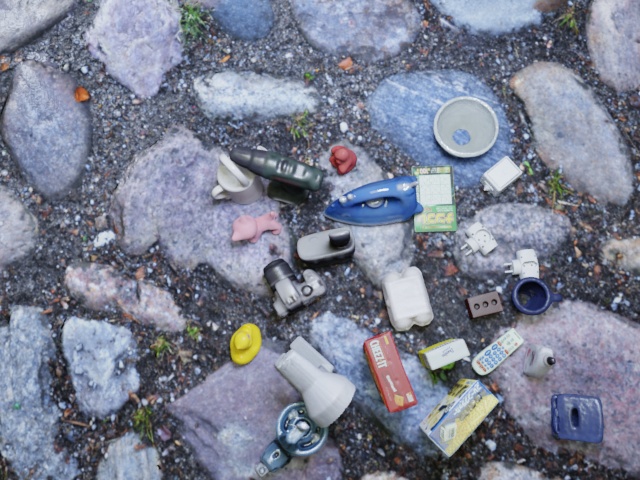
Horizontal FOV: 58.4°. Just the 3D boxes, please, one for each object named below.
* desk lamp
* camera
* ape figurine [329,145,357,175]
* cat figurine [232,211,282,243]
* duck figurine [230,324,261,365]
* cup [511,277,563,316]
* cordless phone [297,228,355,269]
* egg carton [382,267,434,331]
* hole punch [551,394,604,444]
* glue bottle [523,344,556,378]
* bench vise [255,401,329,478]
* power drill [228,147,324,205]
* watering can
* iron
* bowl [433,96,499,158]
[{"bbox_3d":[-0.020,0.323,1.321,0.203,0.213,0.118,41,83,11],"label":"desk lamp"},{"bbox_3d":[-0.072,0.107,1.430,0.143,0.101,0.136,-31,77,-3],"label":"camera"},{"bbox_3d":[0.058,-0.215,1.495,0.076,0.092,0.078,0,78,4],"label":"ape figurine"},{"bbox_3d":[-0.168,-0.039,1.460,0.128,0.118,0.067,-24,77,-1],"label":"cat figurine"},{"bbox_3d":[-0.189,0.256,1.413,0.077,0.086,0.105,18,80,8],"label":"duck figurine"},{"bbox_3d":[0.514,0.141,1.384,0.117,0.095,0.092,2,78,5],"label":"cup"},{"bbox_3d":[0.013,0.005,1.403,0.147,0.185,0.094,-15,77,1],"label":"cordless phone"},{"bbox_3d":[0.214,0.146,1.417,0.107,0.069,0.150,-15,77,1],"label":"egg carton"},{"bbox_3d":[0.591,0.412,1.322,0.101,0.091,0.109,2,78,5],"label":"hole punch"},{"bbox_3d":[0.510,0.277,1.315,0.037,0.173,0.078,11,79,7],"label":"glue bottle"},{"bbox_3d":[-0.058,0.460,1.291,0.121,0.220,0.207,26,81,9],"label":"bench vise"},{"bbox_3d":[-0.101,-0.159,1.435,0.229,0.208,0.076,13,79,7],"label":"power drill"},{"bbox_3d":[-0.204,-0.170,1.452,0.101,0.194,0.173,28,81,10],"label":"watering can"},{"bbox_3d":[0.129,-0.103,1.441,0.258,0.141,0.118,-11,77,2],"label":"iron"},{"bbox_3d":[0.376,-0.284,1.497,0.167,0.075,0.167,-1,78,4],"label":"bowl"}]
